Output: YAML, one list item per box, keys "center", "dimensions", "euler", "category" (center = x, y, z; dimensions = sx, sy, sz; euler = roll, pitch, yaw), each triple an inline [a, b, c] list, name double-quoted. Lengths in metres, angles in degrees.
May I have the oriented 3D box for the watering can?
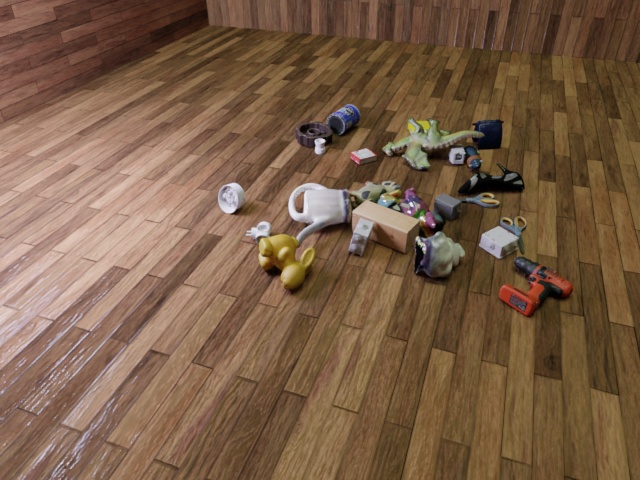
- center: [0.005, -0.089, 1.761]
  dimensions: [0.224, 0.101, 0.356]
  euler: [-1, 40, -2]
  category: "watering can"

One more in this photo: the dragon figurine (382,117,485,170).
- center: [0.455, -0.386, 2.159]
  dimensions: [0.411, 0.120, 0.247]
  euler: [13, 66, 29]
  category: "dragon figurine"

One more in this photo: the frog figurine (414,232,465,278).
- center: [0.375, 0.046, 1.563]
  dimensions: [0.159, 0.120, 0.140]
  euler: [3, 67, -11]
  category: "frog figurine"
